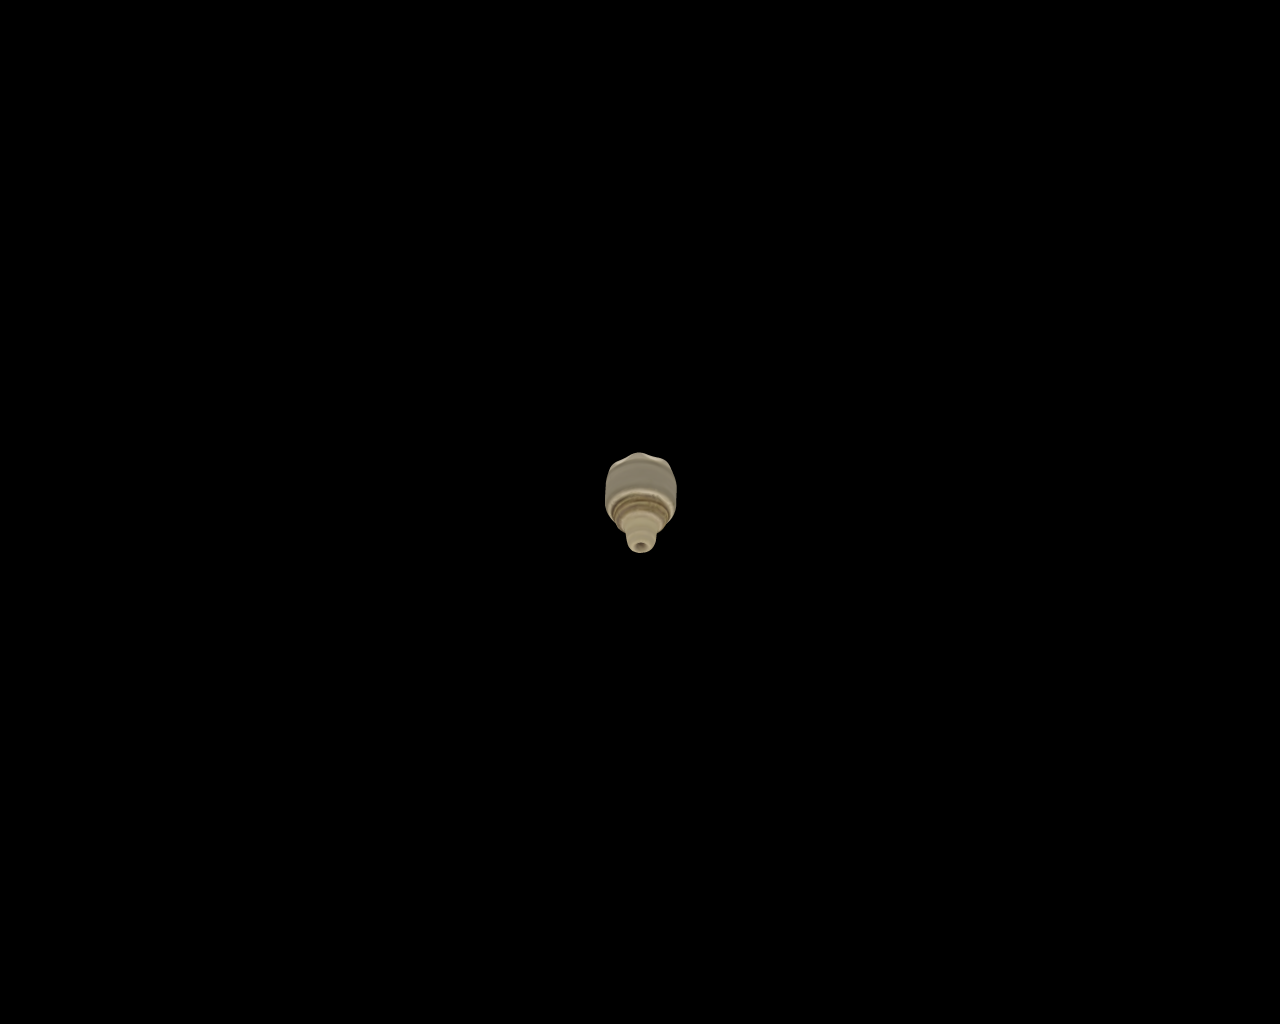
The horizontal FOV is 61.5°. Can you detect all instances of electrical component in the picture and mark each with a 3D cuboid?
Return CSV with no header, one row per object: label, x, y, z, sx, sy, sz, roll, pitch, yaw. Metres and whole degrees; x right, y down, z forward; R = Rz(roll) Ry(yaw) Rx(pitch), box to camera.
electrical component,0.001,-0.003,0.650,0.043,0.062,0.043,0,-39,0
